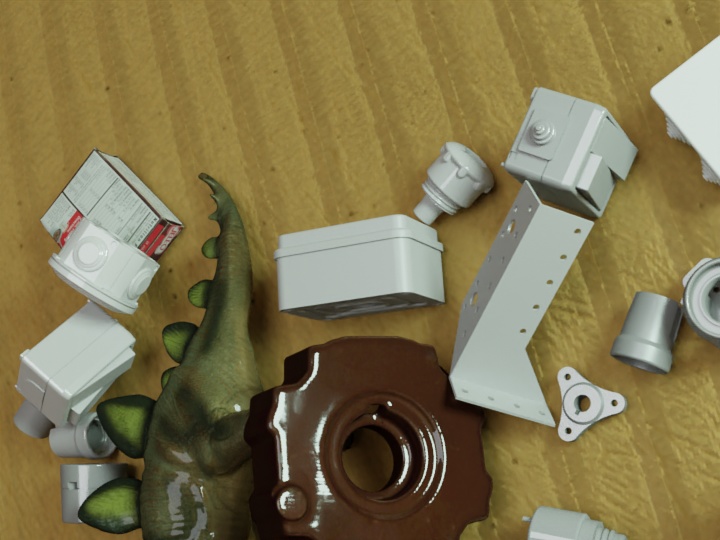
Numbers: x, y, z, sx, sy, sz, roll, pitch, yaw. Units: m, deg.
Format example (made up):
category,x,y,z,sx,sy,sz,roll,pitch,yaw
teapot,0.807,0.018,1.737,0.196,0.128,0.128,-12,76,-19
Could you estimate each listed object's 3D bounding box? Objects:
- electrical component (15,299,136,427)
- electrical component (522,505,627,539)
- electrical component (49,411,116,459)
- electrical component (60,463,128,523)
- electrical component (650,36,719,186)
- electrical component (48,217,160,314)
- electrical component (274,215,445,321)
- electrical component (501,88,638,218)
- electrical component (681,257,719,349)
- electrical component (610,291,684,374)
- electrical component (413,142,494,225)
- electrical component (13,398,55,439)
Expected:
category,x,y,z,sx,sy,sz,roll,pitch,yaw
electrical component,-0.230,0.076,0.899,0.061,0.096,0.061,40,142,6
electrical component,0.147,0.181,0.712,0.078,0.040,0.040,5,81,28
electrical component,-0.237,0.142,0.920,0.046,0.040,0.040,-9,74,30
electrical component,-0.222,0.185,0.894,0.055,0.055,0.047,-5,80,26
electrical component,0.258,-0.108,0.716,0.100,0.048,0.099,-38,64,15
electrical component,-0.208,-0.003,0.877,0.080,0.080,0.051,32,87,29
electrical component,0.000,0.000,0.808,0.113,0.078,0.057,-9,77,25
electrical component,0.146,-0.080,0.741,0.061,0.096,0.061,24,90,29
electrical component,0.240,0.023,0.691,0.058,0.057,0.078,-46,62,11
electrical component,0.194,0.042,0.721,0.040,0.040,0.046,16,81,29
electrical component,0.066,-0.062,0.808,0.062,0.048,0.048,-48,62,18
electrical component,-0.275,0.115,0.945,0.044,0.044,0.065,41,103,28
